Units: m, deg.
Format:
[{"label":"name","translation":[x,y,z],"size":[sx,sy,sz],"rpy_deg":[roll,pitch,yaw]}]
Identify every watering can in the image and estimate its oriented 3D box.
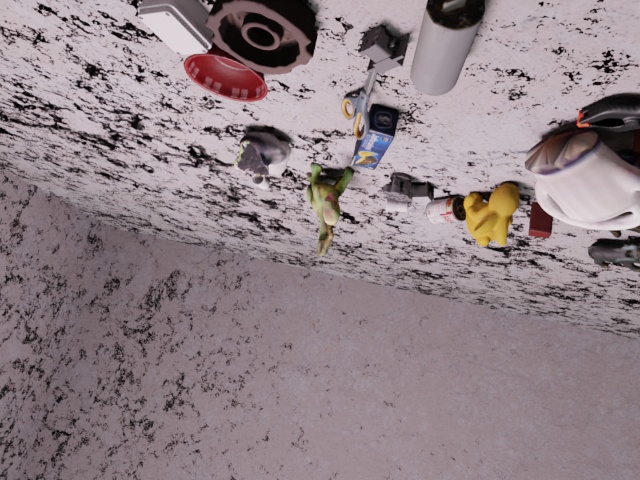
[{"label":"watering can","translation":[0.507,-0.104,0.906],"size":[0.223,0.105,0.346],"rpy_deg":[44,163,-14]}]

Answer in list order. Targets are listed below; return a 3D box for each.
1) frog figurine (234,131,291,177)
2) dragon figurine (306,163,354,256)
[{"label":"frog figurine","translation":[-0.129,-0.223,1.320],"size":[0.137,0.122,0.161],"rpy_deg":[-7,-168,35]},{"label":"dragon figurine","translation":[0.004,-0.073,1.449],"size":[0.122,0.246,0.405],"rpy_deg":[10,165,-5]}]
